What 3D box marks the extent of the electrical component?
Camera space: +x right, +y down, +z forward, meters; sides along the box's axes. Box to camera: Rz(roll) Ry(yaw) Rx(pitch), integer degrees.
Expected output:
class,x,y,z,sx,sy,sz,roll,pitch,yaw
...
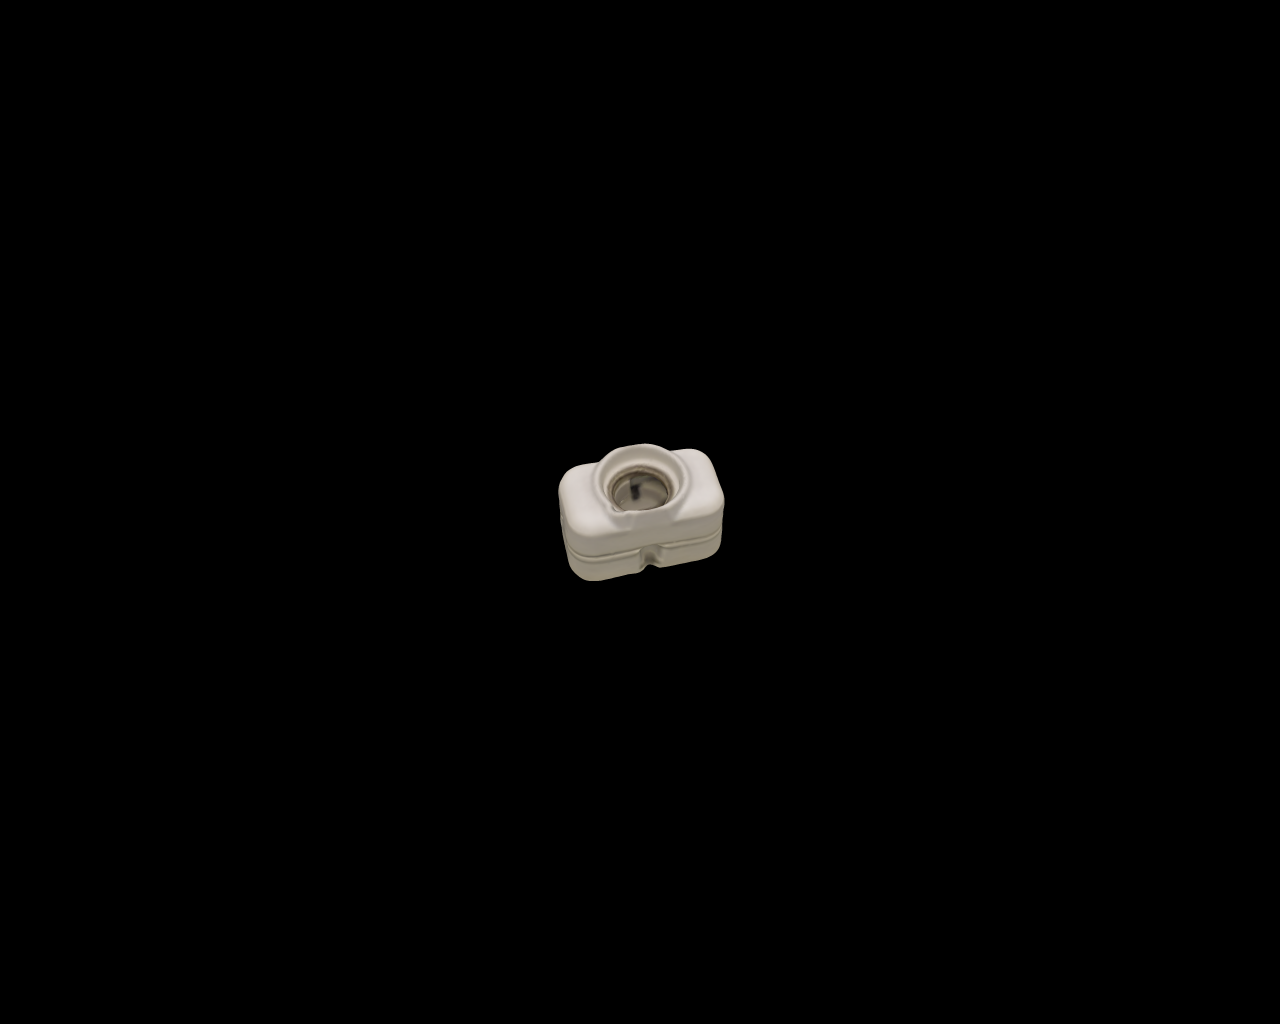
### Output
class,x,y,z,sx,sy,sz,roll,pitch,yaw
electrical component,0.001,-0.003,0.650,0.095,0.054,0.059,-10,-36,-8
